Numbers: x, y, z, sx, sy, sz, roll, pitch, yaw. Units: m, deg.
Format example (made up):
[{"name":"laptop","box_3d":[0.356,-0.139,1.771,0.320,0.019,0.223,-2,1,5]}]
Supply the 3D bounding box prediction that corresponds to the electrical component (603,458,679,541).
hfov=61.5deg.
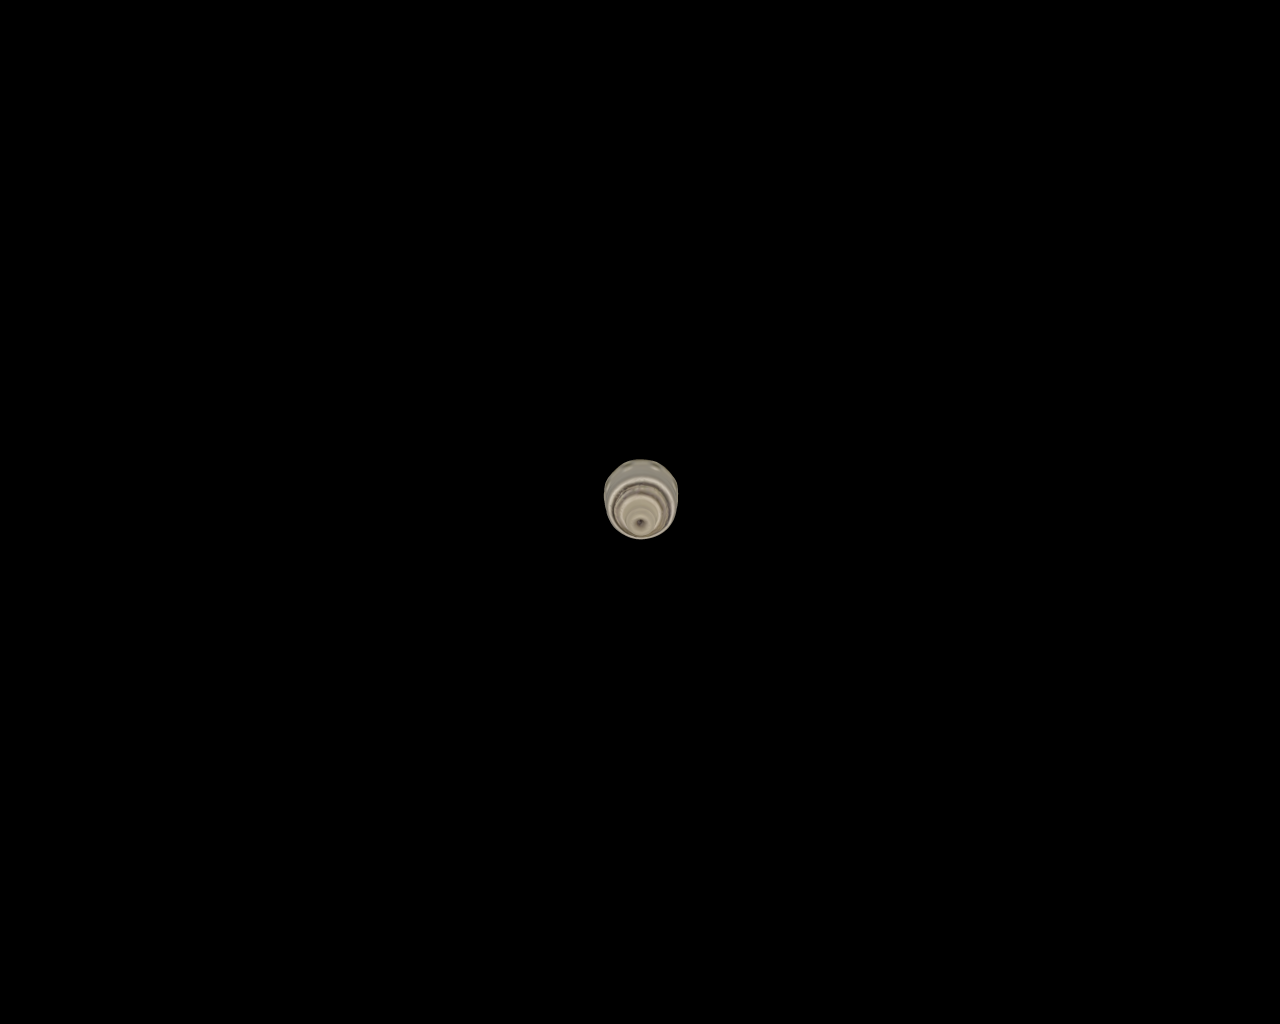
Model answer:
[{"name":"electrical component","box_3d":[0.001,-0.003,0.650,0.048,0.048,0.062,0,20,0]}]
